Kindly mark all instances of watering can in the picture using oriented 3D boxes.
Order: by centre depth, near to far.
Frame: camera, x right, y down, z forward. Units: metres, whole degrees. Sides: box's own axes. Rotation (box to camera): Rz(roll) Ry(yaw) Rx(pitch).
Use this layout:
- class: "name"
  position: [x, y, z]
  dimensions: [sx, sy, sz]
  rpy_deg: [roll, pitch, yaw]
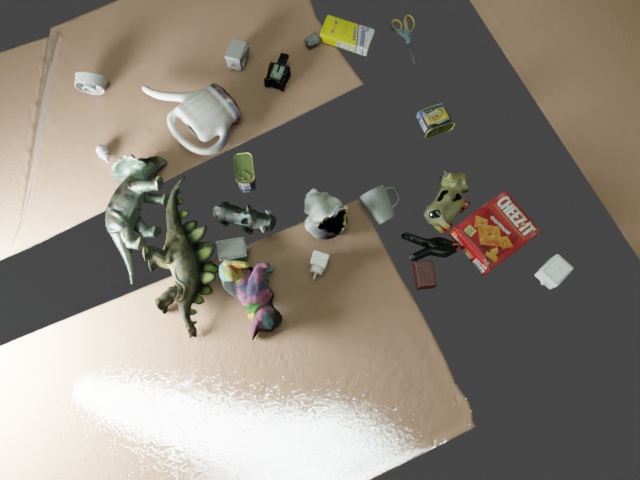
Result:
- class: "watering can"
  position: [-0.398, -0.425, 1.648]
  dimensions: [0.226, 0.102, 0.350]
  rpy_deg: [-38, 76, -14]

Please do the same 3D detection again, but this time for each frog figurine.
- class: "frog figurine"
  position: [0.005, -0.078, 1.557]
  dimensions: [0.138, 0.120, 0.161]
  rpy_deg: [-48, 43, -6]
